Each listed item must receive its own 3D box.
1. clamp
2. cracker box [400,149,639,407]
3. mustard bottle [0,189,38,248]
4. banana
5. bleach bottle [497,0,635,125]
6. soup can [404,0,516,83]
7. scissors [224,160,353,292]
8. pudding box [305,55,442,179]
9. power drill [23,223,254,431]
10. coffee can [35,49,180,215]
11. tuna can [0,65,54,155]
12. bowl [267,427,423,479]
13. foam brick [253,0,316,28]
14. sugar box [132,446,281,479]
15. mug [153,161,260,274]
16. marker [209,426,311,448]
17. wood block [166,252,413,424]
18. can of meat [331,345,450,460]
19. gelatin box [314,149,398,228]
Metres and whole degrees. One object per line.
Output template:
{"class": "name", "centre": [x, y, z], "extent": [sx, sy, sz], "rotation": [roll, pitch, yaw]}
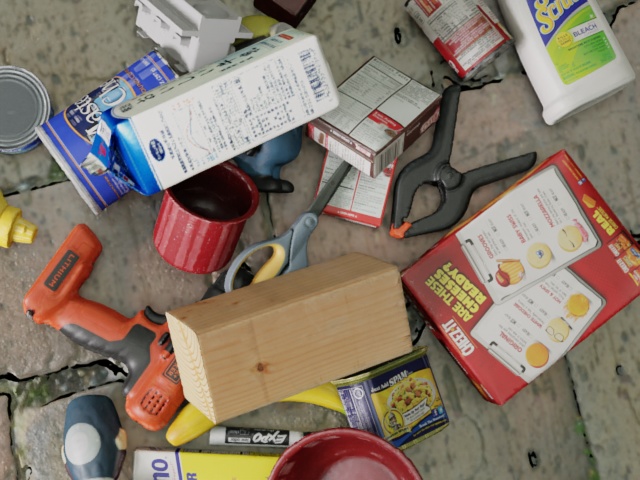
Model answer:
{"class": "clamp", "centre": [0.141, -0.063, 1.100], "extent": [0.120, 0.039, 0.171], "rotation": [32, 86, 4]}
{"class": "cracker box", "centre": [0.207, 0.038, 1.079], "extent": [0.213, 0.072, 0.164], "rotation": [-37, 88, -6]}
{"class": "mustard bottle", "centre": [-0.371, -0.034, 1.043], "extent": [0.191, 0.058, 0.096], "rotation": [18, 82, -3]}
{"class": "banana", "centre": [-0.055, 0.159, 1.054], "extent": [0.197, 0.037, 0.069], "rotation": [-4, 66, -9]}
{"class": "bleach bottle", "centre": [0.226, -0.253, 1.114], "extent": [0.102, 0.068, 0.251], "rotation": [-27, 85, -8]}
{"class": "soup can", "centre": [0.143, -0.223, 1.100], "extent": [0.068, 0.068, 0.102], "rotation": [-38, 88, -7]}
{"class": "scissors", "centre": [-0.007, 0.001, 1.065], "extent": [0.201, 0.016, 0.096], "rotation": [-41, 112, -15]}
{"class": "pudding box", "centre": [0.054, -0.125, 1.067], "extent": [0.090, 0.039, 0.113], "rotation": [34, 57, 22]}
{"class": "power drill", "centre": [-0.179, 0.066, 1.049], "extent": [0.187, 0.057, 0.184], "rotation": [34, 75, 0]}
{"class": "coffee can", "centre": [-0.190, -0.105, 1.043], "extent": [0.140, 0.103, 0.103], "rotation": [-35, 88, -8]}
{"class": "tuna can", "centre": [-0.311, -0.129, 1.069], "extent": [0.086, 0.034, 0.086], "rotation": [0, 84, -5]}
{"class": "bowl", "centre": [0.030, 0.250, 0.992], "extent": [0.162, 0.055, 0.162], "rotation": [0, 90, 16]}
{"class": "foam brick", "centre": [-0.025, -0.264, 1.098], "extent": [0.051, 0.053, 0.078], "rotation": [36, 83, -1]}
{"class": "sugar box", "centre": [-0.096, 0.253, 1.045], "extent": [0.176, 0.048, 0.093], "rotation": [3, 84, -6]}
{"class": "mug", "centre": [-0.116, -0.030, 1.039], "extent": [0.093, 0.082, 0.117], "rotation": [4, 45, -22]}
{"class": "marker", "centre": [-0.050, 0.198, 1.067], "extent": [0.121, 0.020, 0.020], "rotation": [4, 84, -5]}
{"class": "wood block", "centre": [-0.027, 0.087, 1.008], "extent": [0.205, 0.090, 0.091], "rotation": [-17, 106, -23]}
{"class": "can of meat", "centre": [0.072, 0.160, 1.050], "extent": [0.101, 0.058, 0.084], "rotation": [-18, 88, -34]}
{"class": "gelatin box", "centre": [0.037, -0.064, 1.095], "extent": [0.073, 0.030, 0.089], "rotation": [14, 86, -2]}
